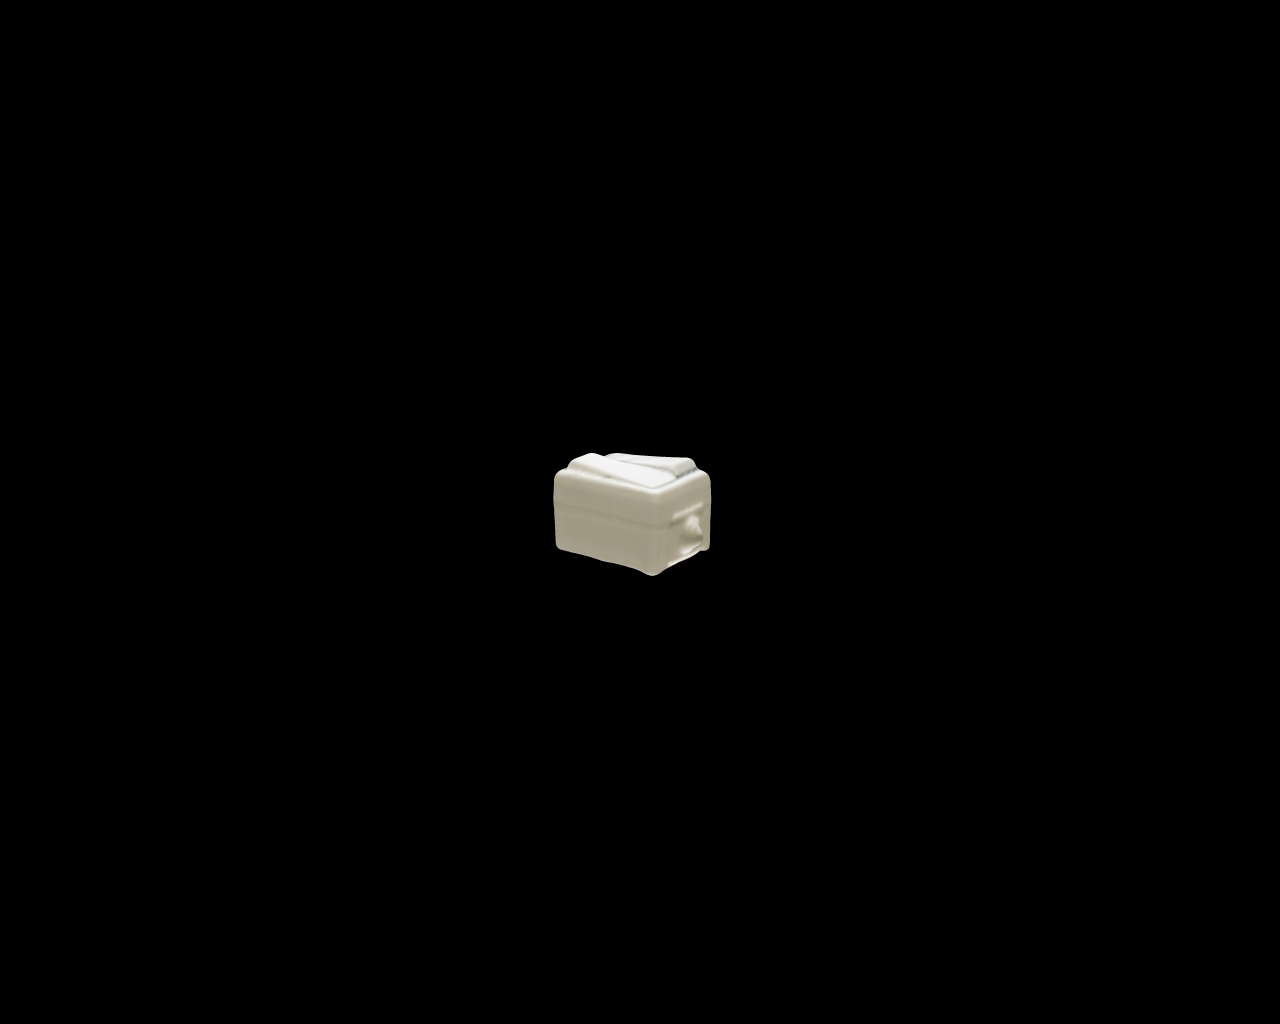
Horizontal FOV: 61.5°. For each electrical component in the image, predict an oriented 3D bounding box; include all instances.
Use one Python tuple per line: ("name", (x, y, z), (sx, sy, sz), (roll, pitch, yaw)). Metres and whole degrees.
("electrical component", (0.001, -0.003, 0.650), (0.096, 0.061, 0.062), (14, 22, 36))
